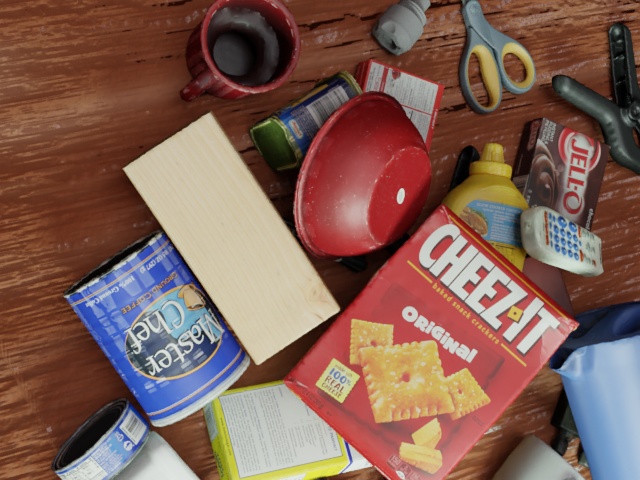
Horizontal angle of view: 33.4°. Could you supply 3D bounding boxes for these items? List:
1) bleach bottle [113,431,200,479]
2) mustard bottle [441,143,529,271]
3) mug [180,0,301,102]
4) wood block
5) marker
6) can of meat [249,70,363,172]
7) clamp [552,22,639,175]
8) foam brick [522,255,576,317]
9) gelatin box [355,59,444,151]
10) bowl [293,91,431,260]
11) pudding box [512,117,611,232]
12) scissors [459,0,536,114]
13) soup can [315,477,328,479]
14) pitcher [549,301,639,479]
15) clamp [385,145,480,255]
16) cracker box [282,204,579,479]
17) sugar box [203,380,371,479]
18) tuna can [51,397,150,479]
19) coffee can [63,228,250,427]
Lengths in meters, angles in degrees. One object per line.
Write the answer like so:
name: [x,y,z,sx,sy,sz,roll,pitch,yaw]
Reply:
bleach bottle: [-0.204,0.287,0.918,0.250,0.068,0.102,-42,101,-15]
mustard bottle: [0.157,0.001,1.030,0.096,0.058,0.191,10,84,-21]
mug: [-0.082,-0.166,0.971,0.093,0.082,0.117,47,73,-13]
wood block: [-0.078,-0.006,0.953,0.091,0.090,0.206,-34,100,-1]
marker: [-0.007,0.001,1.027,0.121,0.020,0.020,25,79,-18]
can of meat: [-0.010,-0.107,0.987,0.083,0.102,0.057,-33,99,-17]
clamp: [0.317,-0.136,1.146,0.120,0.039,0.171,-30,98,-19]
foam brick: [0.217,0.051,1.094,0.053,0.051,0.078,-19,95,-20]
gelatin box: [0.072,-0.131,1.057,0.089,0.030,0.073,16,83,-22]
bowl: [0.050,-0.048,0.950,0.161,0.055,0.162,-30,133,-39]
pudding box: [0.248,-0.061,1.117,0.090,0.039,0.113,19,82,-20]
scissors: [0.175,-0.232,1.108,0.096,0.016,0.202,-5,90,-22]
soup can: [0.013,0.281,0.997,0.068,0.069,0.102,-43,103,-17]
pitcher: [0.330,0.186,1.070,0.149,0.144,0.243,-13,99,19]
clamp: [0.120,0.013,1.066,0.164,0.036,0.210,-25,95,-20]
cracker box: [0.097,0.101,0.948,0.164,0.072,0.213,42,86,5]
sugar box: [-0.012,0.174,0.991,0.176,0.048,0.093,-6,65,-23]
tuna can: [-0.187,0.177,0.916,0.086,0.086,0.033,-44,105,-17]
coffee can: [-0.141,0.076,0.928,0.102,0.103,0.140,-36,100,-19]
